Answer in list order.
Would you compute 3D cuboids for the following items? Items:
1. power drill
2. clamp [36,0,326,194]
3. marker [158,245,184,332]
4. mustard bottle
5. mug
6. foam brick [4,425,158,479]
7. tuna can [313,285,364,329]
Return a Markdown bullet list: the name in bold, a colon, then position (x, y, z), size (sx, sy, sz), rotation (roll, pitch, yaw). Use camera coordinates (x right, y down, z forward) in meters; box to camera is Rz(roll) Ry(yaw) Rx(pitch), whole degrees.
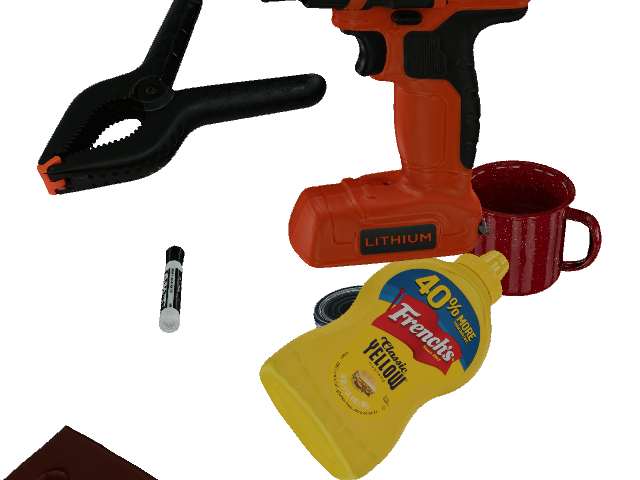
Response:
- **power drill**: position (0.024, -0.078, 0.540), size (0.184, 0.188, 0.057), rotation (-4, 33, -12)
- **clamp**: position (-0.111, -0.098, 0.785), size (0.165, 0.209, 0.036), rotation (33, -25, 28)
- **marker**: position (-0.143, 0.044, 1.031), size (0.020, 0.020, 0.121), rotation (0, 35, -4)
- **mustard bottle**: position (0.058, 0.067, 0.720), size (0.191, 0.096, 0.058), rotation (-37, -1, -24)
- **mug**: position (0.169, -0.006, 0.869), size (0.117, 0.081, 0.093), rotation (10, 34, 21)
- **foam brick**: position (-0.094, 0.127, 0.450), size (0.078, 0.051, 0.052), rotation (22, 45, 28)
- **tuna can**: position (0.036, 0.081, 1.107), size (0.086, 0.034, 0.086), rotation (-9, 25, 4)
